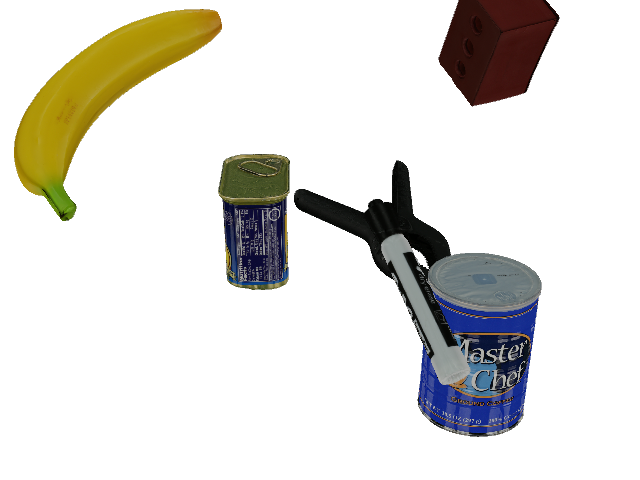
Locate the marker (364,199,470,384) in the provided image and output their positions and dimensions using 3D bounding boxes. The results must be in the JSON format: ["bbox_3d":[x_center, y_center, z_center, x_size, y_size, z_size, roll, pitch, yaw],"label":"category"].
[{"bbox_3d":[0.055,0.027,0.625,0.020,0.121,0.020,-19,-26,-9],"label":"marker"}]

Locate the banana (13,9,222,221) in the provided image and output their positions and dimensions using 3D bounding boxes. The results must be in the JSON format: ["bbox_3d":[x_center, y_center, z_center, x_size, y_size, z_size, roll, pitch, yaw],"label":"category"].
[{"bbox_3d":[-0.134,-0.090,0.667,0.069,0.197,0.037,27,-35,4],"label":"banana"}]

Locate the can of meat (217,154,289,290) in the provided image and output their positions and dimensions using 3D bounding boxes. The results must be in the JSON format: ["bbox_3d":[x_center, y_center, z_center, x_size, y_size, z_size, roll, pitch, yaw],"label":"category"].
[{"bbox_3d":[-0.054,-0.017,0.898,0.057,0.084,0.102,-1,24,-1],"label":"can of meat"}]

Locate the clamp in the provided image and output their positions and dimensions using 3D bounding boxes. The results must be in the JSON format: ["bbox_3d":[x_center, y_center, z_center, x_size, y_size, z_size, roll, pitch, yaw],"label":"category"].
[{"bbox_3d":[0.076,-0.009,1.236,0.164,0.210,0.036,-13,-39,-26],"label":"clamp"}]

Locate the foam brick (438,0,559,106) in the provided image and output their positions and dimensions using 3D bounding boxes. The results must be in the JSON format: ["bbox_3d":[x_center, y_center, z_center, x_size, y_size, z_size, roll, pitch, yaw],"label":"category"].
[{"bbox_3d":[0.127,-0.145,0.770,0.051,0.053,0.078,-19,-31,-22],"label":"foam brick"}]

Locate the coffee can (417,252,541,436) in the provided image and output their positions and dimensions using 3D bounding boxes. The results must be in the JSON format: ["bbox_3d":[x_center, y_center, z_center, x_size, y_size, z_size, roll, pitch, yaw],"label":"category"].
[{"bbox_3d":[0.147,0.096,0.998,0.103,0.140,0.103,1,26,-1],"label":"coffee can"}]
